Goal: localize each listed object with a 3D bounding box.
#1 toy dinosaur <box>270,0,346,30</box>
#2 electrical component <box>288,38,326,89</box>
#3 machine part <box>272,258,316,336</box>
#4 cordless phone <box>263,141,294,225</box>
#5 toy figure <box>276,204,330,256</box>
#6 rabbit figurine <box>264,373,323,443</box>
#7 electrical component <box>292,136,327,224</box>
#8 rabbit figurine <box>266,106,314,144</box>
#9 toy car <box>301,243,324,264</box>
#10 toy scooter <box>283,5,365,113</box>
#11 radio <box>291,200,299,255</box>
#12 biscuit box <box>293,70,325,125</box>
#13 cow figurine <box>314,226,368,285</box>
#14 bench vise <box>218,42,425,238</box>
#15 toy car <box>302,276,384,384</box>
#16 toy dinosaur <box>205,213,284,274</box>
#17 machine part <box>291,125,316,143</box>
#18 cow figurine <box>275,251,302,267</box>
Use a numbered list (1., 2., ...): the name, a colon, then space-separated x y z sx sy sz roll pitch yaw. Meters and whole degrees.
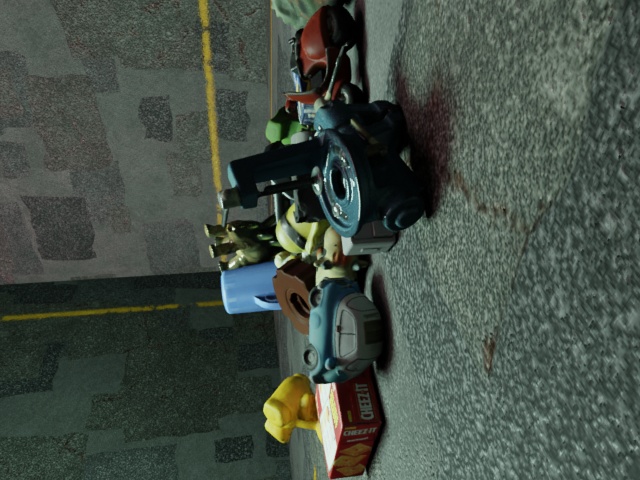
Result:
1. toy dinosaur: -0.010 -0.430 0.895 0.405 0.131 0.191 -112 8 -52
2. electrical component: -0.020 -0.353 1.067 0.075 0.047 0.119 -14 70 37
3. machine part: -0.026 0.122 1.079 0.180 0.056 0.179 37 144 33
4. cordless phone: -0.068 -0.095 1.083 0.147 0.089 0.184 -93 2 -63
5. toy figure: -0.010 -0.054 0.941 0.082 0.089 0.180 -33 -25 -58
6. rabbit figurine: -0.007 0.352 1.076 0.162 0.173 0.121 -37 -38 -43
7. electrical component: 0.012 -0.096 0.840 0.058 0.115 0.134 -117 23 -65
8. rabbit figurine: -0.073 -0.242 1.327 0.159 0.121 0.170 -93 8 -49
9. toy car: -0.002 -0.003 1.101 0.056 0.073 0.201 -124 32 -75
10. toy scooter: -0.004 -0.264 0.837 0.075 0.135 0.183 0 -98 -54
11. radio: -0.032 -0.046 1.295 0.230 0.073 0.130 -103 12 -56
12. biscuit box: -0.021 -0.334 1.143 0.059 0.063 0.203 100 164 -52
13. cow figurine: 0.028 0.062 0.901 0.127 0.085 0.194 -97 9 -62
14. bench vise: -0.003 -0.087 0.600 0.128 0.241 0.224 108 142 -57
15. toy car: 0.044 0.135 0.787 0.103 0.109 0.161 2 88 43
16. toy dinosaur: -0.169 0.017 1.371 0.471 0.199 0.105 89 169 -78
17. machine part: -0.021 -0.146 1.167 0.079 0.079 0.243 122 144 -75
18. cow figurine: -0.034 0.086 1.178 0.167 0.068 0.098 52 146 7
